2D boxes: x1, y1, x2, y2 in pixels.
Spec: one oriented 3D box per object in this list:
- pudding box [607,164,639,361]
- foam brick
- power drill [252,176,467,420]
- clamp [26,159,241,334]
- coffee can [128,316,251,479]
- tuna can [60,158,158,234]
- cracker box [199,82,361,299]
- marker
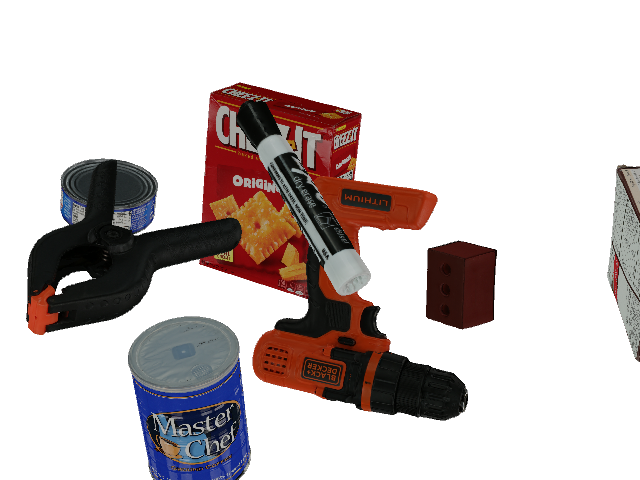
[{"bbox_3d":[0.217,0.012,0.695,0.039,0.090,0.113,-1,28,4],"label":"pudding box"},{"bbox_3d":[0.144,0.045,1.097,0.051,0.078,0.053,-14,20,-40],"label":"foam brick"},{"bbox_3d":[0.044,0.047,0.886,0.184,0.187,0.057,11,-1,15],"label":"power drill"},{"bbox_3d":[-0.146,0.001,0.721,0.120,0.039,0.171,27,35,23],"label":"clamp"},{"bbox_3d":[-0.123,0.158,1.019,0.103,0.140,0.103,-2,34,1],"label":"coffee can"},{"bbox_3d":[-0.190,-0.038,0.960,0.086,0.034,0.086,8,32,-5],"label":"tuna can"},{"bbox_3d":[-0.050,-0.054,1.213,0.164,0.214,0.072,17,26,24],"label":"cracker box"},{"bbox_3d":[-0.011,-0.025,0.540,0.020,0.121,0.020,-24,-27,-14],"label":"marker"}]
